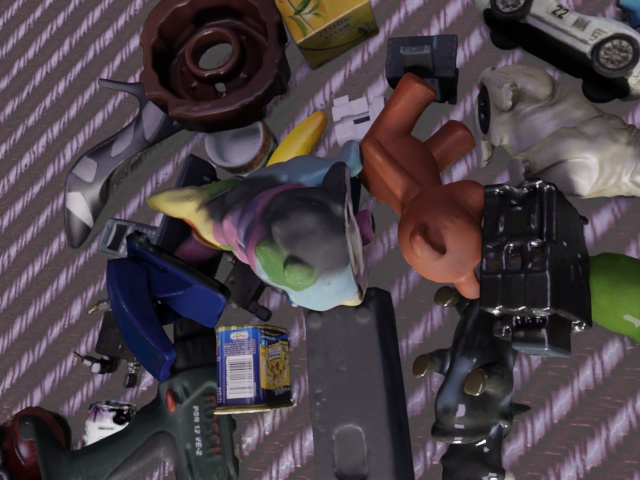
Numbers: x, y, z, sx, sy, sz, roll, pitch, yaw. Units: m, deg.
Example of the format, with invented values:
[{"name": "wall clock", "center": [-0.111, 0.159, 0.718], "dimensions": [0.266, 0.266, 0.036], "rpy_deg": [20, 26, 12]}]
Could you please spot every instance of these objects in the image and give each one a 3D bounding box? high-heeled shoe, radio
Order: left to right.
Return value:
[{"name": "high-heeled shoe", "center": [-0.232, -0.094, 0.688], "dimensions": [0.145, 0.086, 0.248], "rpy_deg": [15, 101, -10]}, {"name": "radio", "center": [0.039, 0.159, 0.499], "dimensions": [0.073, 0.131, 0.229], "rpy_deg": [-10, 76, 14]}]

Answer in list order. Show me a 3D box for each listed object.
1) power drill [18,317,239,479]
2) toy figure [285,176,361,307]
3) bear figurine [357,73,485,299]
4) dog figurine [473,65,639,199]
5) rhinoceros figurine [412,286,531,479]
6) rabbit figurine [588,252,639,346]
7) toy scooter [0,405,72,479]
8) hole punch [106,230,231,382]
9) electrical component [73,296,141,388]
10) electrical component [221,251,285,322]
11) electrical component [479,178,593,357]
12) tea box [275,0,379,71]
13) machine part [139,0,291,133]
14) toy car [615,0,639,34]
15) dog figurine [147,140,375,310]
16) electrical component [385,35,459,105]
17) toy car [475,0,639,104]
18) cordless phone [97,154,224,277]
[{"name": "power drill", "center": [-0.193, 0.186, 0.565], "dimensions": [0.207, 0.086, 0.232], "rpy_deg": [-13, 71, -23]}, {"name": "toy figure", "center": [0.000, -0.001, 0.587], "dimensions": [0.064, 0.057, 0.154], "rpy_deg": [21, 90, 26]}, {"name": "bear figurine", "center": [0.108, -0.051, 0.501], "dimensions": [0.132, 0.120, 0.196], "rpy_deg": [-47, 34, 12]}, {"name": "dog figurine", "center": [0.258, -0.108, 0.519], "dimensions": [0.191, 0.121, 0.172], "rpy_deg": [-8, 79, 1]}, {"name": "rhinoceros figurine", "center": [0.143, 0.130, 0.492], "dimensions": [0.073, 0.112, 0.190], "rpy_deg": [-5, 60, 42]}, {"name": "rabbit figurine", "center": [0.314, 0.044, 0.467], "dimensions": [0.170, 0.121, 0.159], "rpy_deg": [-18, 80, 32]}, {"name": "toy scooter", "center": [-0.326, 0.271, 0.587], "dimensions": [0.075, 0.135, 0.184], "rpy_deg": [-32, 70, 10]}, {"name": "hole punch", "center": [-0.164, 0.069, 0.524], "dimensions": [0.116, 0.142, 0.092], "rpy_deg": [33, 61, -1]}, {"name": "electrical component", "center": [-0.244, 0.117, 0.642], "dimensions": [0.078, 0.045, 0.102], "rpy_deg": [15, 83, 21]}, {"name": "electrical component", "center": [-0.085, 0.049, 0.620], "dimensions": [0.094, 0.021, 0.063], "rpy_deg": [31, 89, 20]}, {"name": "electrical component", "center": [0.183, 0.028, 0.448], "dimensions": [0.058, 0.115, 0.134], "rpy_deg": [-7, 72, 42]}, {"name": "tea box", "center": [-0.010, -0.305, 0.649], "dimensions": [0.098, 0.068, 0.170], "rpy_deg": [-30, 71, 10]}, {"name": "machine part", "center": [-0.117, -0.205, 0.609], "dimensions": [0.179, 0.056, 0.179], "rpy_deg": [-3, 75, 10]}, {"name": "toy car", "center": [0.358, -0.204, 0.497], "dimensions": [0.162, 0.109, 0.102], "rpy_deg": [10, 99, 27]}, {"name": "dog figurine", "center": [-0.063, -0.008, 0.497], "dimensions": [0.219, 0.192, 0.108], "rpy_deg": [-8, 121, 17]}, {"name": "electrical component", "center": [0.105, -0.183, 0.560], "dimensions": [0.075, 0.119, 0.047], "rpy_deg": [2, 78, 20]}, {"name": "toy car", "center": [0.245, -0.205, 0.544], "dimensions": [0.202, 0.073, 0.056], "rpy_deg": [39, 93, 21]}, {"name": "cordless phone", "center": [-0.196, -0.029, 0.649], "dimensions": [0.184, 0.088, 0.146], "rpy_deg": [9, 78, 40]}]
